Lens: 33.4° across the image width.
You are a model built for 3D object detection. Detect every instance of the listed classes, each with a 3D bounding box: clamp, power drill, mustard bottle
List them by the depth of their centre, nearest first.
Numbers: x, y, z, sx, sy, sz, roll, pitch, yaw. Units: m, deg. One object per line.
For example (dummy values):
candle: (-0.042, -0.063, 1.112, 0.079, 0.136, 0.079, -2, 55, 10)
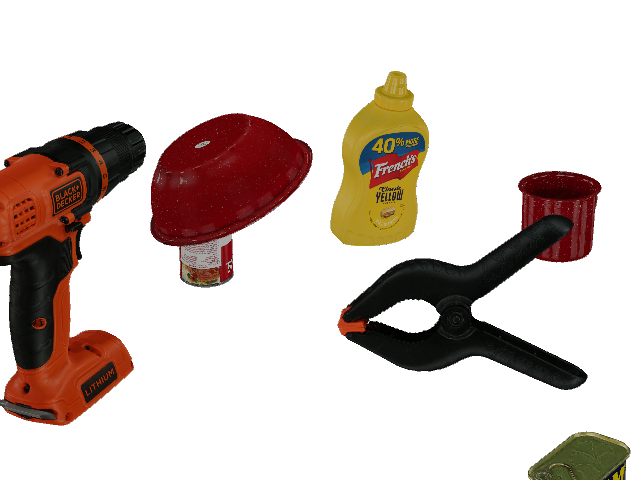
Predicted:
clamp: (0.101, 0.058, 0.733, 0.171, 0.120, 0.039, -14, 3, 13)
power drill: (-0.177, 0.020, 0.755, 0.057, 0.188, 0.184, 8, 24, 24)
mustard bottle: (0.068, -0.089, 1.144, 0.096, 0.192, 0.058, -7, 32, -24)

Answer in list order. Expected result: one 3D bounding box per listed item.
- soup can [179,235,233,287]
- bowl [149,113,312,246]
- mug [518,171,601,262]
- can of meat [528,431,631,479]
soup can: (-0.143, -0.003, 1.322, 0.068, 0.102, 0.068, 1, 26, 0)
bowl: (-0.091, -0.065, 0.944, 0.162, 0.055, 0.162, -21, 29, 12)
mug: (0.284, -0.030, 1.245, 0.117, 0.081, 0.093, -25, 32, -39)
can of meat: (0.228, 0.230, 0.940, 0.058, 0.084, 0.101, 14, 26, 41)
